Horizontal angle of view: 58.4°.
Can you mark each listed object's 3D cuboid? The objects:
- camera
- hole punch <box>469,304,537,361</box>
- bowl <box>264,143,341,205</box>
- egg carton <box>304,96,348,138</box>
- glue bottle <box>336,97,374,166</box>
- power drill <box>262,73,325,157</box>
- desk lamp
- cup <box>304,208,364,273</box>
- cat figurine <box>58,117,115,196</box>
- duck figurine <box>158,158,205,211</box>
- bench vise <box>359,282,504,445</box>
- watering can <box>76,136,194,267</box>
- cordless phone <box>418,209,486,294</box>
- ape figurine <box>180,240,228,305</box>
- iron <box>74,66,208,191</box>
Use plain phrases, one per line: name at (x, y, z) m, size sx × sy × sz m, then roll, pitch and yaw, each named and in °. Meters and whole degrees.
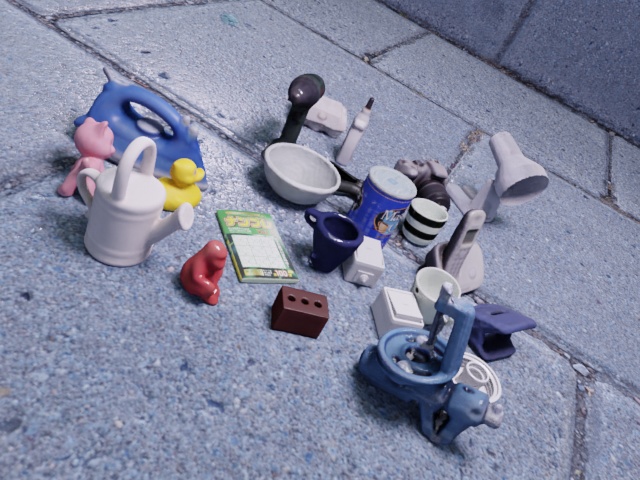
camera at (0.252, -0.127, 1.363) m, size 0.143 × 0.100 × 0.136 m, roll 12°, pitch 37°, yaw -21°
hole punch at (0.320, 0.154, 1.047) m, size 0.109 × 0.091 × 0.101 m, roll -4°, pitch 44°, yaw -37°
bowl at (-0.046, -0.125, 1.179) m, size 0.168 × 0.074 × 0.167 m, roll 18°, pitch 35°, yaw -13°
egg carton at (0.000, -0.327, 1.483) m, size 0.150 × 0.069 × 0.107 m, roll 19°, pitch 35°, yaw -12°
glue bottle at (0.089, -0.264, 1.367) m, size 0.037 × 0.173 × 0.078 m, roll 24°, pitch 34°, yaw -4°
power drill at (-0.052, -0.266, 1.242) m, size 0.075 × 0.208 × 0.230 m, roll 25°, pitch 34°, yaw -2°
desk lamp at (0.434, -0.144, 1.409) m, size 0.118 × 0.213 × 0.202 m, roll 3°, pitch 41°, yaw -31°
cup at (0.009, 0.004, 1.030) m, size 0.117 × 0.095 × 0.092 m, roll 34°, pitch 34°, yaw 10°
cat figurine at (-0.375, -0.142, 0.938) m, size 0.067 × 0.117 × 0.127 m, roll 15°, pitch 36°, yaw -17°
duck figurine at (-0.249, -0.103, 1.002) m, size 0.105 × 0.086 × 0.077 m, roll -8°, pitch 47°, yaw -41°
bench vise at (0.181, 0.169, 0.817) m, size 0.207 × 0.219 × 0.121 m, roll 26°, pitch 34°, yaw -1°
watering can at (-0.269, -0.061, 0.836) m, size 0.173 × 0.194 × 0.101 m, roll 15°, pitch 36°, yaw -17°
cordless phone at (0.291, 0.017, 1.123) m, size 0.148 × 0.185 × 0.094 m, roll -9°, pitch 48°, yaw -41°
ape figurine at (-0.167, 0.040, 0.863) m, size 0.076 × 0.092 × 0.078 m, roll 33°, pitch 34°, yaw 9°
iron at (-0.304, -0.203, 1.047) m, size 0.258 × 0.141 × 0.119 m, roll 26°, pitch 34°, yaw -1°
